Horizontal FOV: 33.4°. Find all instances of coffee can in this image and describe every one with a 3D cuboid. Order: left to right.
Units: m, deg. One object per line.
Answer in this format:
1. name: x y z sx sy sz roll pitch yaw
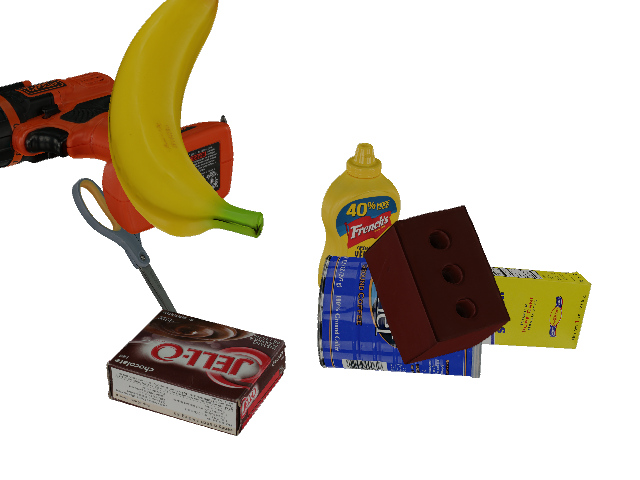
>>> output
1. coffee can: 0.074 0.067 0.951 0.140 0.103 0.102 3 0 9

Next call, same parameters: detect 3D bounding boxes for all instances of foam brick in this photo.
1. foam brick: 0.069 0.028 0.645 0.052 0.078 0.051 -13 -16 -26

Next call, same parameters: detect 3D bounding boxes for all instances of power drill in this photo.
1. power drill: -0.168 -0.063 0.726 0.188 0.057 0.184 22 34 34

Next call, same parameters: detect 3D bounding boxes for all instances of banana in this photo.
1. banana: -0.078 -0.068 0.563 0.069 0.198 0.037 -4 -40 -11

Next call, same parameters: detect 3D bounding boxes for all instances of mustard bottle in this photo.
1. mustard bottle: 0.048 -0.025 1.275 0.096 0.192 0.058 -8 29 -19

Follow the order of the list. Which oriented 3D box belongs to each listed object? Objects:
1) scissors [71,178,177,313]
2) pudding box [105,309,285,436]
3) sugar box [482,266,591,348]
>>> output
1. scissors: -0.197 0.004 1.186 0.016 0.201 0.096 -27 20 35
2. pudding box: -0.095 0.100 0.827 0.114 0.039 0.090 11 27 17
3. sugar box: 0.240 0.083 1.325 0.176 0.093 0.048 3 19 -15
